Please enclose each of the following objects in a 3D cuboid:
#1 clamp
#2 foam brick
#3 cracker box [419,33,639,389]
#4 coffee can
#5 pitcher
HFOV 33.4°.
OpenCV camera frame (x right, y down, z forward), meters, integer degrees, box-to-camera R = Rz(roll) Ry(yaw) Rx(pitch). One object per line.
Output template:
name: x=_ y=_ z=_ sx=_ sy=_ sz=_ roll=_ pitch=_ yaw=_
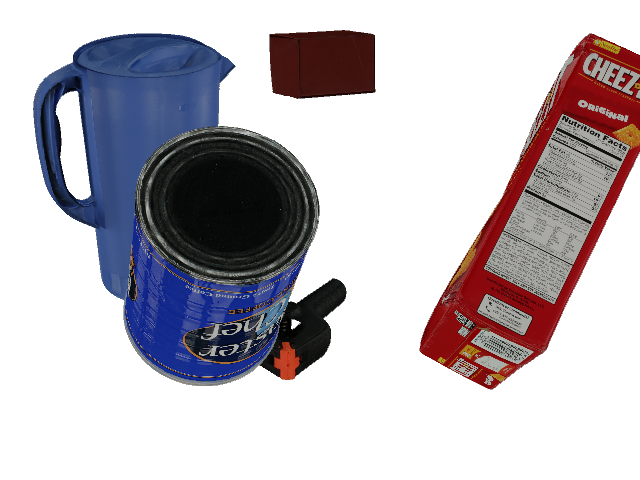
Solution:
clamp: x=-0.042 y=0.072 z=0.946 sx=0.120 sy=0.039 sz=0.171 roll=-5 pitch=17 yaw=7
foam brick: x=0.002 y=-0.152 z=0.916 sx=0.078 sy=0.051 sz=0.053 roll=-9 pitch=18 yaw=-28
cracker box: x=0.151 y=-0.014 z=0.745 sx=0.072 sy=0.213 sz=0.164 roll=27 pitch=-15 yaw=6
coffee can: x=-0.064 y=0.014 z=0.642 sx=0.102 sy=0.103 sz=0.140 roll=0 pitch=-30 yaw=-13
pitcher: x=-0.168 y=-0.064 z=1.003 sx=0.149 sy=0.243 sz=0.144 roll=9 pitch=27 yaw=12
